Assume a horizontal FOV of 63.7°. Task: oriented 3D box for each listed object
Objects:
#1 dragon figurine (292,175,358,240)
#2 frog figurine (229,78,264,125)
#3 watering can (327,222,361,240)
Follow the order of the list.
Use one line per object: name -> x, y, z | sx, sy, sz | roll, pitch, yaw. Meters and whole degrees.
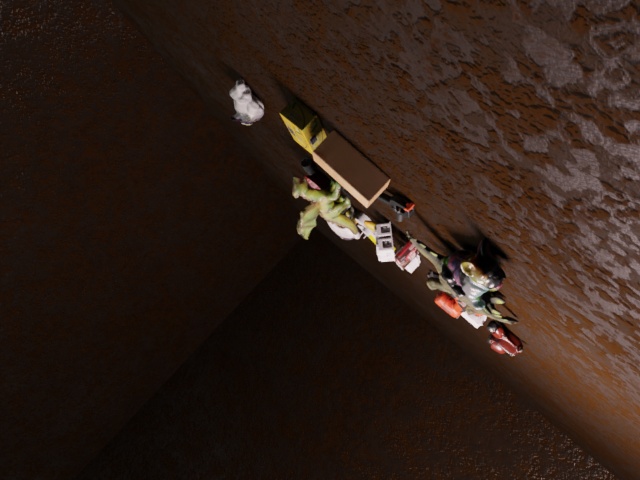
dragon figurine -> 0.006, -0.100, 1.996 | 0.124, 0.244, 0.402 | 36, 159, 51
frog figurine -> -0.263, -0.502, 1.836 | 0.140, 0.123, 0.156 | -130, 34, -51
watering can -> 0.068, -0.112, 2.446 | 0.351, 0.104, 0.221 | 41, 177, 22
